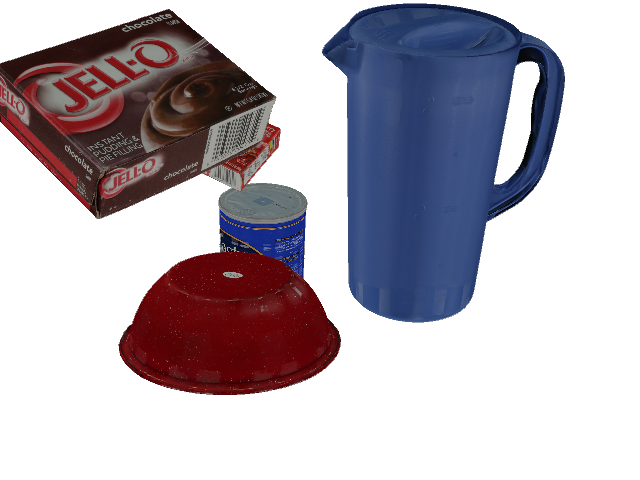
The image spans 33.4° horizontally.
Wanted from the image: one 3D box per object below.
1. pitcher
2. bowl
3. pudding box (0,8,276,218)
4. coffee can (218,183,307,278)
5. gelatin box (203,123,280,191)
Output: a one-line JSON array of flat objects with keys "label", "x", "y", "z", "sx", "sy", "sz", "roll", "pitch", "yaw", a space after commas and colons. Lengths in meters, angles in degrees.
[{"label": "pitcher", "x": 0.092, "y": -0.060, "z": 0.860, "sx": 0.149, "sy": 0.243, "sz": 0.144, "roll": 23, "pitch": 35, "yaw": 33}, {"label": "bowl", "x": -0.065, "y": 0.050, "z": 0.770, "sx": 0.162, "sy": 0.055, "sz": 0.162, "roll": 1, "pitch": 21, "yaw": -1}, {"label": "pudding box", "x": -0.094, "y": -0.068, "z": 0.543, "sx": 0.113, "sy": 0.039, "sz": 0.090, "roll": -28, "pitch": 60, "yaw": -39}, {"label": "coffee can", "x": -0.069, "y": 0.016, "z": 1.260, "sx": 0.103, "sy": 0.140, "sz": 0.103, "roll": 2, "pitch": 26, "yaw": -1}, {"label": "gelatin box", "x": -0.095, "y": -0.096, "z": 1.042, "sx": 0.089, "sy": 0.073, "sz": 0.030, "roll": 26, "pitch": -37, "yaw": 15}]
